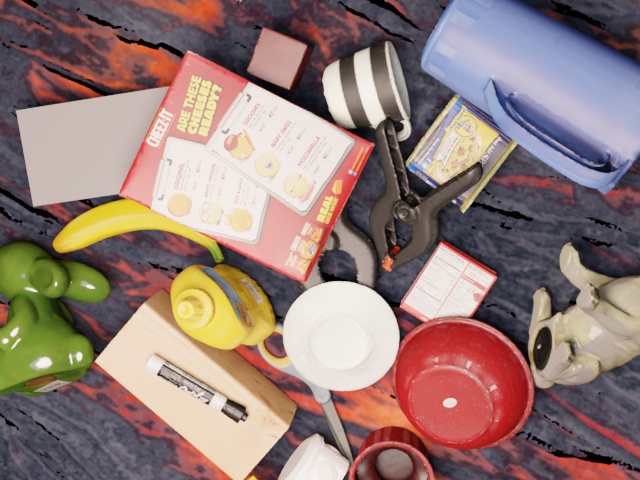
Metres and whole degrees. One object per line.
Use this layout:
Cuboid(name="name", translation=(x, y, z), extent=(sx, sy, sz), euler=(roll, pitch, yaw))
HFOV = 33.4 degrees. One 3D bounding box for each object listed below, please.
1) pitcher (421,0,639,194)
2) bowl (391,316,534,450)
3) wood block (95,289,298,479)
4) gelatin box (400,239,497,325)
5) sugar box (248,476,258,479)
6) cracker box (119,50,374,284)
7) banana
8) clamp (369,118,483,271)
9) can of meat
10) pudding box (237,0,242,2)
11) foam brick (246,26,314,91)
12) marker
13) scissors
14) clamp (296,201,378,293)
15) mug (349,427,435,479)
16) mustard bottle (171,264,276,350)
Cuboid(name="pitcher", translation=(0.225, -0.157, 1.084), extent=(0.243, 0.149, 0.145), euler=(32, 93, 5))
Cuboid(name="bowl", translation=(0.147, 0.167, 1.153), extent=(0.162, 0.055, 0.162), euler=(7, 110, 19))
Cuboid(name="wood block", translation=(-0.134, 0.160, 1.188), extent=(0.206, 0.090, 0.091), euler=(40, 99, -1))
Cuboid(name="gelatin box", translation=(0.142, 0.055, 1.177), extent=(0.073, 0.030, 0.089), euler=(32, 100, 3))
Cuboid(name="sugar box", translation=(-0.051, 0.346, 1.190), extent=(0.093, 0.048, 0.176), euler=(-37, 122, 9))
Cuboid(name="cracker box", translation=(-0.075, -0.075, 1.110), extent=(0.213, 0.072, 0.164), euler=(26, 92, -6))
Cuboid(name="banana", translation=(-0.202, -0.016, 1.192), extent=(0.198, 0.037, 0.069), euler=(3, 72, 10))
Cuboid(name="clamp", translation=(0.089, -0.045, 1.133), extent=(0.120, 0.039, 0.172), euler=(39, 128, 15))
Cuboid(name="can of meat", translation=(0.151, -0.094, 1.144), extent=(0.084, 0.057, 0.102), euler=(37, 98, 2))
Cuboid(name="pudding box", translation=(-0.112, -0.298, 1.116), extent=(0.090, 0.113, 0.039), euler=(39, 96, -1))
Cuboid(name="foam brick", translation=(-0.042, -0.193, 1.140), extent=(0.051, 0.078, 0.053), euler=(23, 99, 1))
Cuboid(name="marker", translation=(-0.130, 0.159, 1.131), extent=(0.121, 0.020, 0.020), euler=(30, 99, 1))
Cuboid(name="scissors", translation=(-0.017, 0.170, 1.214), extent=(0.096, 0.016, 0.202), euler=(-6, 96, 8))
Cuboid(name="clamp", translation=(-0.008, 0.001, 1.179), extent=(0.164, 0.036, 0.210), euler=(-22, 97, 4))
Cuboid(name="mug", translation=(0.079, 0.268, 1.183), extent=(0.093, 0.081, 0.117), euler=(7, 97, 5))
Cuboid(name="mustard bottle", translation=(-0.108, 0.070, 1.116), extent=(0.058, 0.191, 0.096), euler=(-38, 81, 9))
